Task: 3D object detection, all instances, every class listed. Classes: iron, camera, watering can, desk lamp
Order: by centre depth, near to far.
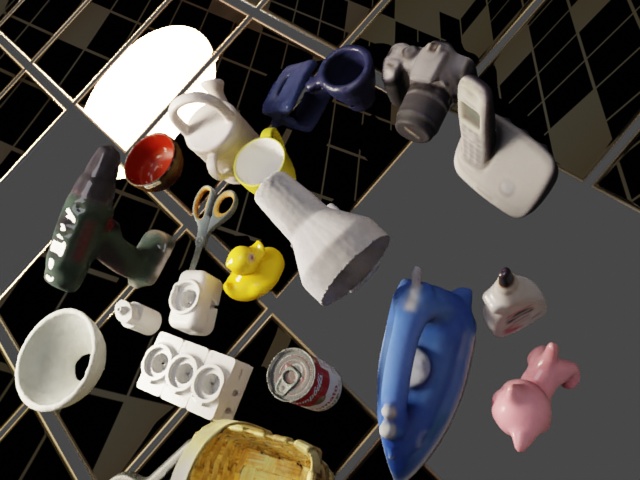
[{"bbox_3d":[0.109,0.162,0.696,0.118,0.142,0.258,6,70,26],"label":"iron"},{"bbox_3d":[0.007,0.003,0.771,0.118,0.214,0.202,-46,57,-1],"label":"desk lamp"},{"bbox_3d":[0.152,-0.229,0.879,0.142,0.101,0.137,19,76,30],"label":"camera"},{"bbox_3d":[-0.175,-0.186,0.949,0.101,0.195,0.172,-32,58,8],"label":"watering can"}]

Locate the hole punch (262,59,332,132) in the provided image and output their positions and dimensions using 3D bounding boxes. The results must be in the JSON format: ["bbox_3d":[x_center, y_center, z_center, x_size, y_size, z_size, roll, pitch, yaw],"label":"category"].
[{"bbox_3d":[-0.048,-0.251,0.983,0.100,0.091,0.109,20,76,30],"label":"hole punch"}]

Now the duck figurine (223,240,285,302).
[{"bbox_3d":[-0.114,0.043,0.882,0.104,0.086,0.077,-42,58,2],"label":"duck figurine"}]

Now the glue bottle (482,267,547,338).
[{"bbox_3d":[0.223,0.067,0.670,0.078,0.174,0.037,-34,58,7],"label":"glue bottle"}]

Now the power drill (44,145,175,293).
[{"bbox_3d":[-0.336,-0.011,0.933,0.075,0.209,0.230,18,76,30],"label":"power drill"}]

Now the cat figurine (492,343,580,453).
[{"bbox_3d":[0.239,0.173,0.647,0.067,0.118,0.128,28,81,31],"label":"cat figurine"}]

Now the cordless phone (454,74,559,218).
[{"bbox_3d":[0.234,-0.123,0.744,0.094,0.186,0.147,-45,57,0],"label":"cordless phone"}]

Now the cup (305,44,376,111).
[{"bbox_3d":[0.043,-0.250,0.940,0.117,0.095,0.091,-19,61,15],"label":"cup"}]

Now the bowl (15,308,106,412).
[{"bbox_3d":[-0.414,0.203,0.949,0.167,0.075,0.167,-9,64,20],"label":"bowl"}]
